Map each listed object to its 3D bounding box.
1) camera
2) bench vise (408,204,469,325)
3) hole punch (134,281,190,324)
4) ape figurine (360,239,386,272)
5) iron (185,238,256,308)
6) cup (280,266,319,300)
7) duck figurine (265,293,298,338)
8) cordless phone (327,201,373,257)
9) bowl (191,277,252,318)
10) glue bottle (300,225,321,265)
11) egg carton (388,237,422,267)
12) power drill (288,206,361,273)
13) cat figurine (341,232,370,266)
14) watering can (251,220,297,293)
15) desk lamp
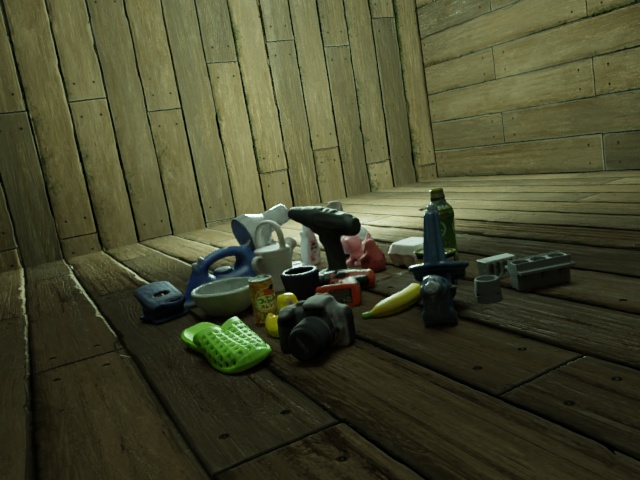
[{"bbox_3d":[-0.022,0.161,1.053,0.142,0.101,0.137,-5,10,23],"label":"camera"},{"bbox_3d":[0.239,0.044,1.127,0.121,0.220,0.207,-9,10,0],"label":"bench vise"},{"bbox_3d":[-0.405,0.157,1.469,0.100,0.091,0.109,0,13,43],"label":"hole punch"},{"bbox_3d":[0.147,0.042,1.609,0.078,0.092,0.076,-11,10,-11],"label":"ape figurine"},{"bbox_3d":[-0.275,0.089,1.593,0.259,0.141,0.118,-17,12,-37],"label":"iron"},{"bbox_3d":[-0.042,0.114,1.360,0.091,0.095,0.117,-9,10,1],"label":"cup"},{"bbox_3d":[-0.069,0.153,1.188,0.104,0.086,0.078,-4,11,27],"label":"duck figurine"},{"bbox_3d":[0.094,-0.044,1.883,0.148,0.185,0.093,-15,12,-32],"label":"cordless phone"},{"bbox_3d":[-0.229,0.147,1.409,0.167,0.075,0.167,-9,10,2],"label":"bowl"},{"bbox_3d":[-0.037,-0.005,1.818,0.037,0.173,0.078,-4,11,29],"label":"glue bottle"},{"bbox_3d":[0.269,0.035,1.602,0.107,0.069,0.149,-16,12,-35],"label":"egg carton"},{"bbox_3d":[0.015,0.006,1.598,0.228,0.208,0.076,-2,12,36],"label":"power drill"},{"bbox_3d":[0.112,0.014,1.727,0.128,0.118,0.067,-17,13,-40],"label":"cat figurine"},{"bbox_3d":[-0.129,0.039,1.585,0.100,0.194,0.173,-7,10,14],"label":"watering can"},{"bbox_3d":[-0.150,0.008,1.727,0.204,0.213,0.117,-16,12,-32],"label":"desk lamp"}]
